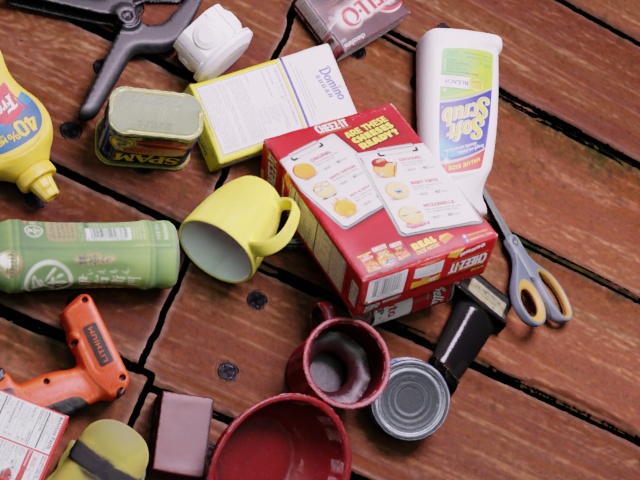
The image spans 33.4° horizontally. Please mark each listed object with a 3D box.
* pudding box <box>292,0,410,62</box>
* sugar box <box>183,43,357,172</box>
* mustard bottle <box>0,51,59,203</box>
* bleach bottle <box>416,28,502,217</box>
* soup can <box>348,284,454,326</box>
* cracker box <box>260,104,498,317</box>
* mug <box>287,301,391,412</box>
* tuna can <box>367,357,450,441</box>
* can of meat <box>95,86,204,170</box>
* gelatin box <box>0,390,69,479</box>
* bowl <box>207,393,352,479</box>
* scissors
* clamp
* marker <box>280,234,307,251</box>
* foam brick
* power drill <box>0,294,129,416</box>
[{"bbox_3d":[0.036,-0.271,1.248,0.113,0.039,0.090,-36,87,-25],"label":"pudding box"},{"bbox_3d":[-0.055,-0.146,1.172,0.176,0.048,0.093,-20,87,-26],"label":"sugar box"},{"bbox_3d":[-0.324,-0.117,1.064,0.096,0.058,0.191,-36,88,-26],"label":"mustard bottle"},{"bbox_3d":[0.163,-0.115,1.230,0.102,0.068,0.251,4,74,-15],"label":"bleach bottle"},{"bbox_3d":[0.083,0.049,1.147,0.102,0.069,0.068,-16,79,-22],"label":"soup can"},{"bbox_3d":[0.057,-0.035,1.121,0.164,0.072,0.214,-18,53,-24],"label":"cracker box"},{"bbox_3d":[0.011,0.121,1.090,0.093,0.082,0.117,-12,78,-22],"label":"mug"},{"bbox_3d":[0.092,0.166,1.115,0.086,0.034,0.086,0,88,-4],"label":"tuna can"},{"bbox_3d":[-0.175,-0.115,1.100,0.102,0.084,0.057,4,72,-18],"label":"can of meat"},{"bbox_3d":[-0.278,0.175,0.945,0.089,0.030,0.073,25,71,-13],"label":"gelatin box"},{"bbox_3d":[-0.050,0.222,1.033,0.161,0.055,0.162,-5,99,-33],"label":"bowl"},{"bbox_3d":[0.216,0.018,1.218,0.202,0.016,0.096,53,43,3],"label":"scissors"},{"bbox_3d":[-0.221,-0.239,1.150,0.209,0.036,0.164,-37,88,-27],"label":"clamp"},{"bbox_3d":[-0.008,0.001,1.157,0.121,0.020,0.020,-2,74,-19],"label":"marker"},{"bbox_3d":[-0.137,0.192,1.033,0.051,0.053,0.078,11,69,-16],"label":"foam brick"},{"bbox_3d":[-0.289,0.123,1.001,0.187,0.057,0.184,-26,87,-22],"label":"power drill"}]
